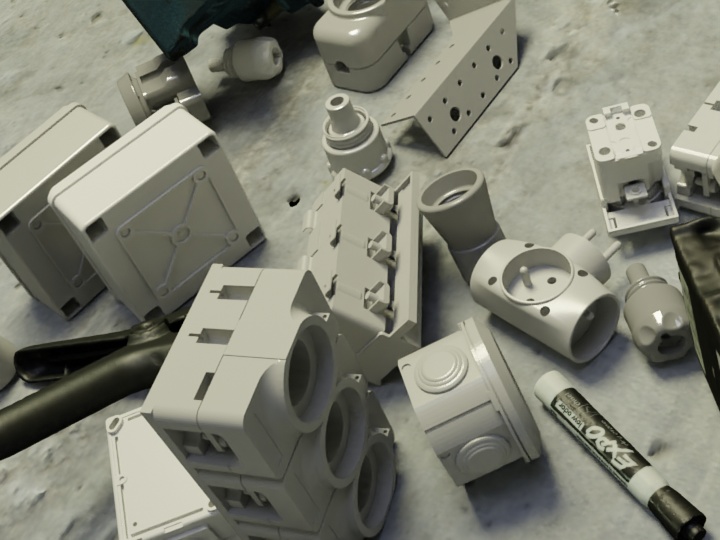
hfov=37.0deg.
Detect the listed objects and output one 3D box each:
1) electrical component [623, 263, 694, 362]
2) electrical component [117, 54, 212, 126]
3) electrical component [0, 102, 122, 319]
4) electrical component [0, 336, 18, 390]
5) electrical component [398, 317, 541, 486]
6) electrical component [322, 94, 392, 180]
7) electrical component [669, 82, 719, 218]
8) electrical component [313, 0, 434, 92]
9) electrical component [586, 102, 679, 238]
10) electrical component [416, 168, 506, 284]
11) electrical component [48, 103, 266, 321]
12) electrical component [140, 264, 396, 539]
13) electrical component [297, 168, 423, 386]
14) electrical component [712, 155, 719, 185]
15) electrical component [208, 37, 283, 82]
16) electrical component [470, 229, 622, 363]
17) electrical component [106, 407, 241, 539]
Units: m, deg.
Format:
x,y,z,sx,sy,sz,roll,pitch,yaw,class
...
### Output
x,y,z,sx,sy,sz,roll,pitch,yaw,class
0.163,0.020,0.598,0.035,0.035,0.061,-18,42,6,electrical component
-0.159,-0.139,0.866,0.057,0.058,0.078,-24,44,-5,electrical component
-0.204,-0.041,0.756,0.056,0.108,0.108,28,64,36,electrical component
-0.264,0.054,0.718,0.040,0.078,0.040,-11,60,19,electrical component
0.058,0.069,0.564,0.051,0.080,0.080,-26,44,6,electrical component
-0.007,-0.095,0.757,0.048,0.062,0.048,-12,45,12,electrical component
0.235,-0.076,0.647,0.056,0.050,0.089,21,60,37,electrical component
0.010,-0.194,0.845,0.054,0.059,0.095,18,58,35,electrical component
0.163,-0.063,0.655,0.042,0.063,0.081,-14,45,12,electrical component
0.068,-0.024,0.656,0.044,0.065,0.044,-23,28,13,electrical component
-0.133,-0.036,0.722,0.109,0.108,0.056,-40,49,-15,electrical component
-0.035,0.079,0.542,0.062,0.150,0.089,2,50,25,electrical component
0.000,0.000,0.655,0.078,0.063,0.121,-46,29,40,electrical component
0.296,-0.055,0.561,0.186,0.060,0.105,-24,76,0,electrical component
-0.096,-0.172,0.887,0.061,0.035,0.035,-3,48,24,electrical component
0.118,0.005,0.623,0.079,0.044,0.077,-42,47,-17,electrical component
-0.096,0.124,0.594,0.062,0.061,0.096,-21,51,5,electrical component
